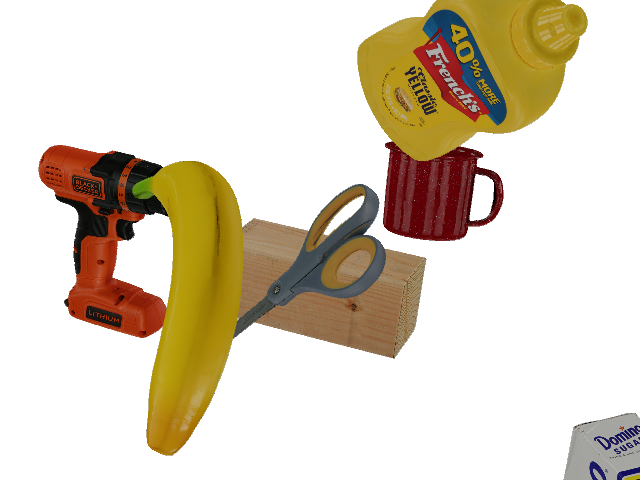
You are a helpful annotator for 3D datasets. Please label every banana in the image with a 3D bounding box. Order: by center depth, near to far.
[{"bbox_3d":[-0.067,0.017,0.556,0.037,0.198,0.070,22,-55,-27],"label":"banana"}]

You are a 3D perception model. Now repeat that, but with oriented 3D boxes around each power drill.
[{"bbox_3d":[-0.194,0.002,1.075,0.185,0.188,0.057,15,29,22],"label":"power drill"}]

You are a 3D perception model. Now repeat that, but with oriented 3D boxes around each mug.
[{"bbox_3d":[0.114,-0.045,1.007,0.117,0.081,0.093,9,13,17],"label":"mug"}]

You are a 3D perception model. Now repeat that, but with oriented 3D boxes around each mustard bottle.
[{"bbox_3d":[0.099,-0.112,0.674,0.058,0.096,0.192,-30,8,-27],"label":"mustard bottle"}]

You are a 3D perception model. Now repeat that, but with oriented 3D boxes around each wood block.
[{"bbox_3d":[0.001,0.050,1.176,0.206,0.091,0.090,13,23,17],"label":"wood block"}]

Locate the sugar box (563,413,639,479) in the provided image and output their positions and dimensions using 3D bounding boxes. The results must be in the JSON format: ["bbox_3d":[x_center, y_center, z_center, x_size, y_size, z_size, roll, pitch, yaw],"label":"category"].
[{"bbox_3d":[0.176,0.170,0.502,0.048,0.093,0.176,-9,28,-21],"label":"sugar box"}]

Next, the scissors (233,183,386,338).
[{"bbox_3d":[-0.018,0.045,0.810,0.016,0.202,0.096,28,18,-38],"label":"scissors"}]
